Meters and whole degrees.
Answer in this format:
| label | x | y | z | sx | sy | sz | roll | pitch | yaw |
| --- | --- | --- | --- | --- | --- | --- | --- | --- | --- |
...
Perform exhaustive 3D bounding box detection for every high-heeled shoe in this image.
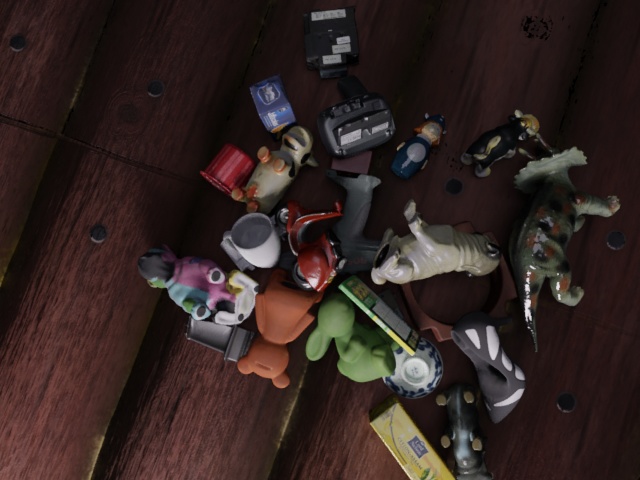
| label | x | y | z | sx | sy | sz | roll | pitch | yaw |
| --- | --- | --- | --- | --- | --- | --- | --- | --- | --- |
| high-heeled shoe | 0.291 | 0.240 | 0.968 | 0.145 | 0.086 | 0.248 | -10 | 107 | -29 |

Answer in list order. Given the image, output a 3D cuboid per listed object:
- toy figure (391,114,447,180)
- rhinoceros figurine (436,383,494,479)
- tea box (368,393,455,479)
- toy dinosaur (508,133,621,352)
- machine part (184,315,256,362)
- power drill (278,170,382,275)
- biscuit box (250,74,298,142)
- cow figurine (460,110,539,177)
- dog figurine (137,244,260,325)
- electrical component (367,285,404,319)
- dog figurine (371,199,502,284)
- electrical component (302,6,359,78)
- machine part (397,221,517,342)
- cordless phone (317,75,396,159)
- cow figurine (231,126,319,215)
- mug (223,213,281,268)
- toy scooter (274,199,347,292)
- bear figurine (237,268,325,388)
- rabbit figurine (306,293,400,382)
| label | x | y | z | sx | sy | sz | roll | pitch | yaw |
| --- | --- | --- | --- | --- | --- | --- | --- | --- | --- |
| toy figure | 0.206 | -0.192 | 1.084 | 0.064 | 0.058 | 0.154 | 40 | 85 | -32 |
| rhinoceros figurine | 0.268 | 0.362 | 0.996 | 0.073 | 0.112 | 0.190 | -13 | 71 | 18 |
| tea box | 0.167 | 0.380 | 1.001 | 0.068 | 0.098 | 0.169 | -38 | 85 | -1 |
| toy dinosaur | 0.413 | -0.013 | 0.990 | 0.192 | 0.131 | 0.404 | 26 | 78 | -14 |
| machine part | -0.205 | 0.195 | 1.073 | 0.139 | 0.039 | 0.084 | 20 | 90 | 4 |
| power drill | 0.034 | -0.032 | 1.058 | 0.232 | 0.086 | 0.207 | 6 | 83 | 11 |
| biscuit box | -0.084 | -0.247 | 1.031 | 0.063 | 0.202 | 0.059 | -21 | 85 | 2 |
| cow figurine | 0.362 | -0.201 | 1.054 | 0.167 | 0.098 | 0.068 | -38 | 77 | -1 |
| dog figurine | -0.251 | 0.080 | 1.062 | 0.219 | 0.191 | 0.108 | 19 | 88 | 39 |
| electrical component | 0.124 | 0.126 | 1.069 | 0.063 | 0.021 | 0.094 | -29 | 82 | -1 |
| dog figurine | 0.208 | 0.041 | 0.959 | 0.190 | 0.121 | 0.172 | 30 | 120 | -11 |
| electrical component | 0.023 | -0.407 | 1.116 | 0.115 | 0.058 | 0.134 | -4 | 84 | 5 |
| machine part | 0.254 | 0.078 | 1.035 | 0.201 | 0.087 | 0.201 | -20 | 81 | 1 |
| cordless phone | 0.053 | -0.260 | 1.068 | 0.147 | 0.088 | 0.184 | -22 | 56 | -8 |
| cow figurine | -0.076 | -0.136 | 1.063 | 0.086 | 0.127 | 0.195 | 36 | 97 | 20 |
| mug | -0.125 | 0.011 | 1.028 | 0.110 | 0.107 | 0.081 | -6 | 57 | 14 |
| toy scooter | -0.002 | -0.003 | 0.992 | 0.135 | 0.075 | 0.184 | -26 | 77 | 24 |
| bear figurine | -0.076 | 0.172 | 1.044 | 0.120 | 0.132 | 0.195 | 17 | 103 | 7 |
| rabbit figurine | 0.051 | 0.172 | 1.015 | 0.159 | 0.121 | 0.170 | -22 | 110 | 34 |
